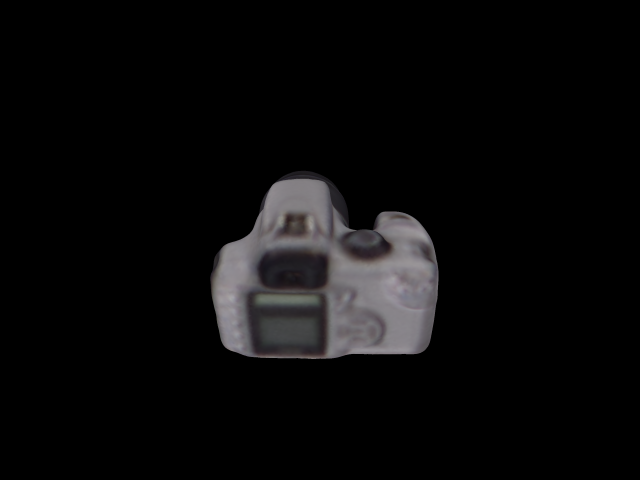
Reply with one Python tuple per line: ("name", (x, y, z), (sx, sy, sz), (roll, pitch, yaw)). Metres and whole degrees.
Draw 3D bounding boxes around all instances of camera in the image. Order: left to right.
("camera", (0.004, 0.001, 0.400), (0.143, 0.101, 0.136), (0, 37, 0))
